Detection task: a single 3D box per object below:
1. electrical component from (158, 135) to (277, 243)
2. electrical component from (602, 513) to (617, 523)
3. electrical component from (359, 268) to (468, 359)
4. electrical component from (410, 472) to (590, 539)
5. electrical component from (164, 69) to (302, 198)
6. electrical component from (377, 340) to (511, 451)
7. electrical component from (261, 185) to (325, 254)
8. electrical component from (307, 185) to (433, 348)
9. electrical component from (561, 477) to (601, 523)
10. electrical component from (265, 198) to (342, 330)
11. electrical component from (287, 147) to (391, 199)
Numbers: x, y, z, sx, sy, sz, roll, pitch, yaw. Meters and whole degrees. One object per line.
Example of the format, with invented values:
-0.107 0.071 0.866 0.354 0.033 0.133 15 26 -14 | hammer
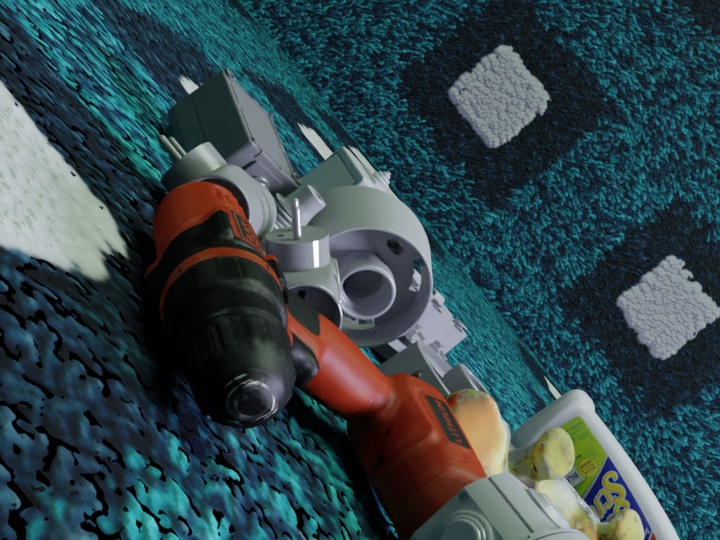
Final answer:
-0.088 -0.046 0.617 0.079 0.044 0.077 50 7 1 | electrical component
0.149 0.193 0.723 0.065 0.077 0.047 47 8 -26 | electrical component
0.032 0.035 0.866 0.121 0.063 0.078 41 11 -49 | electrical component
0.063 0.136 0.485 0.080 0.080 0.051 42 6 -48 | electrical component
-0.088 -0.077 0.737 0.062 0.061 0.096 42 18 -48 | electrical component
0.056 0.096 0.715 0.108 0.060 0.108 49 7 -8 | electrical component
-0.051 -0.028 0.682 0.048 0.062 0.048 49 8 -9 | electrical component
0.000 0.000 0.720 0.099 0.099 0.064 47 14 -24 | electrical component
0.142 0.188 0.789 0.066 0.055 0.048 50 7 -2 | electrical component
-0.035 -0.002 0.627 0.077 0.044 0.079 -108 -165 -71 | electrical component
-0.017 -0.055 0.883 0.061 0.096 0.061 44 10 -38 | electrical component
